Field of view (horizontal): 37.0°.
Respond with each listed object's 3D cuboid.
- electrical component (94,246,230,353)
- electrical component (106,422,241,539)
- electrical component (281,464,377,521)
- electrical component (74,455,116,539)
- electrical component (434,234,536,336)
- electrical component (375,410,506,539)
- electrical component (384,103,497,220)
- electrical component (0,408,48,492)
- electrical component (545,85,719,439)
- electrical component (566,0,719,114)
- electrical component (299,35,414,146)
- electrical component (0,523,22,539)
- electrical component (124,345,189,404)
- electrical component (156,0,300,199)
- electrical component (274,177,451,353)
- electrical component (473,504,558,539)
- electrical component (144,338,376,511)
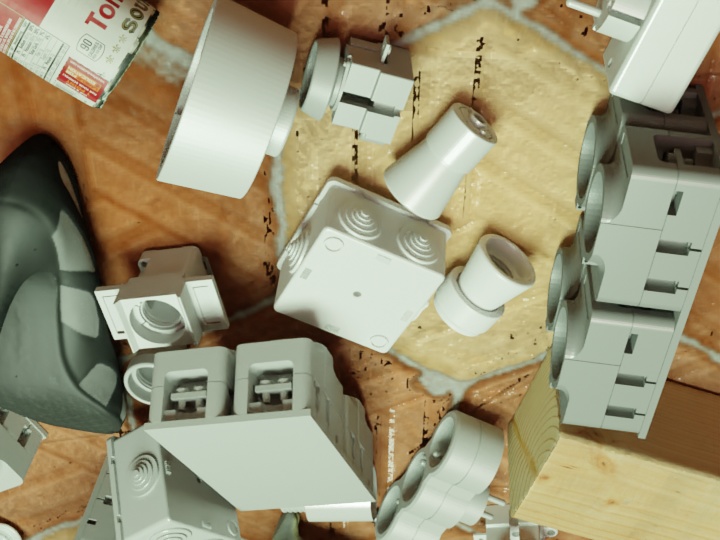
[{"bbox_3d":[-0.128,0.017,0.716,0.081,0.063,0.042,-5,127,11],"label":"electrical component"},{"bbox_3d":[-0.137,0.165,0.799,0.048,0.099,0.100,-30,144,20],"label":"electrical component"},{"bbox_3d":[-0.029,0.173,0.835,0.081,0.043,0.043,-2,127,8],"label":"electrical component"},{"bbox_3d":[-0.194,0.250,0.822,0.060,0.186,0.105,13,127,-3],"label":"electrical component"},{"bbox_3d":[0.080,0.011,0.699,0.045,0.045,0.055,30,125,-15],"label":"electrical component"},{"bbox_3d":[0.074,0.170,0.815,0.074,0.052,0.138,24,126,-11],"label":"electrical component"},{"bbox_3d":[0.051,-0.068,0.647,0.044,0.044,0.065,33,119,-17],"label":"electrical component"},{"bbox_3d":[-0.341,0.099,0.804,0.105,0.060,0.186,-21,122,21],"label":"electrical component"},{"bbox_3d":[0.156,-0.006,0.639,0.060,0.105,0.186,7,127,2],"label":"electrical component"},{"bbox_3d":[0.150,-0.140,0.576,0.076,0.047,0.083,18,127,-6],"label":"electrical component"},{"bbox_3d":[-0.003,-0.106,0.621,0.055,0.048,0.066,12,128,-12],"label":"electrical component"},{"bbox_3d":[-0.321,0.246,0.923,0.066,0.048,0.055,39,129,-21],"label":"electrical component"},{"bbox_3d":[-0.143,0.067,0.766,0.040,0.046,0.040,3,127,4],"label":"electrical component"},{"bbox_3d":[-0.069,-0.092,0.603,0.060,0.108,0.108,18,127,-14],"label":"electrical component"},{"bbox_3d":[0.000,0.000,0.692,0.100,0.048,0.099,22,132,-15],"label":"electrical component"},{"bbox_3d":[0.123,0.217,0.843,0.066,0.055,0.048,-6,126,11],"label":"electrical component"},{"bbox_3d":[-0.060,0.108,0.740,0.105,0.060,0.186,-6,151,11],"label":"electrical component"}]
